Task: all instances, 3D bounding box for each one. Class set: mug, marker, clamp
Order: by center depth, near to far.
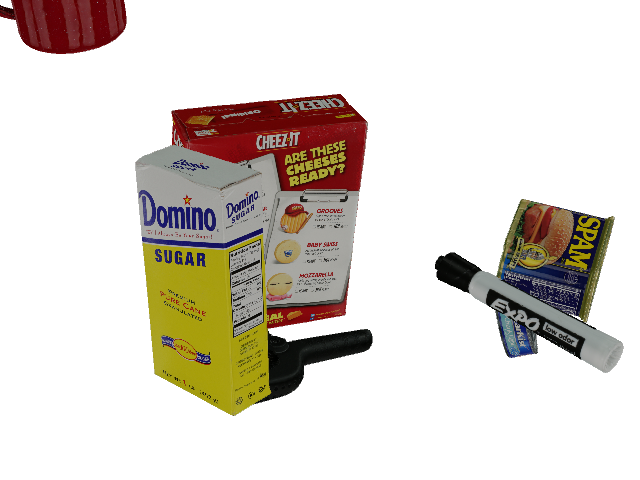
[{"bbox_3d":[0.113,0.037,0.601,0.121,0.020,0.020,30,19,36],"label":"marker"},{"bbox_3d":[-0.201,-0.190,0.788,0.117,0.081,0.093,-2,36,1],"label":"mug"},{"bbox_3d":[-0.041,0.122,1.143,0.165,0.036,0.209,13,26,12],"label":"clamp"}]

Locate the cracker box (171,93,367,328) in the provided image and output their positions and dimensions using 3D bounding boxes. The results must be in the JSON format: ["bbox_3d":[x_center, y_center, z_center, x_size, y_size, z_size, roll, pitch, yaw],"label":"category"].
[{"bbox_3d":[-0.053,-0.020,0.979,0.164,0.214,0.072,-8,34,-20],"label":"cracker box"}]

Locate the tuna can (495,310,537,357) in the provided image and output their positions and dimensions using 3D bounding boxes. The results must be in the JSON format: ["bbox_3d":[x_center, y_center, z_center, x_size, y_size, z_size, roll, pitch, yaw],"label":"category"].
[{"bbox_3d":[0.225,0.091,1.228,0.034,0.086,0.086,-12,-3,15],"label":"tuna can"}]

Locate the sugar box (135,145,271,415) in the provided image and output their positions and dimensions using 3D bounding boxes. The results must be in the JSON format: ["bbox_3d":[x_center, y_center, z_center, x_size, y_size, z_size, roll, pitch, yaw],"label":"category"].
[{"bbox_3d":[-0.083,0.028,0.761,0.093,0.176,0.048,19,33,39],"label":"sugar box"}]

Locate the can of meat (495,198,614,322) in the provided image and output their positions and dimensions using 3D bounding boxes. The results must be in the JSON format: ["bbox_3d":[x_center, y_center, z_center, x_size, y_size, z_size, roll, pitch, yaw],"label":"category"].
[{"bbox_3d":[0.205,0.014,0.940,0.084,0.057,0.102,15,46,16],"label":"can of meat"}]
